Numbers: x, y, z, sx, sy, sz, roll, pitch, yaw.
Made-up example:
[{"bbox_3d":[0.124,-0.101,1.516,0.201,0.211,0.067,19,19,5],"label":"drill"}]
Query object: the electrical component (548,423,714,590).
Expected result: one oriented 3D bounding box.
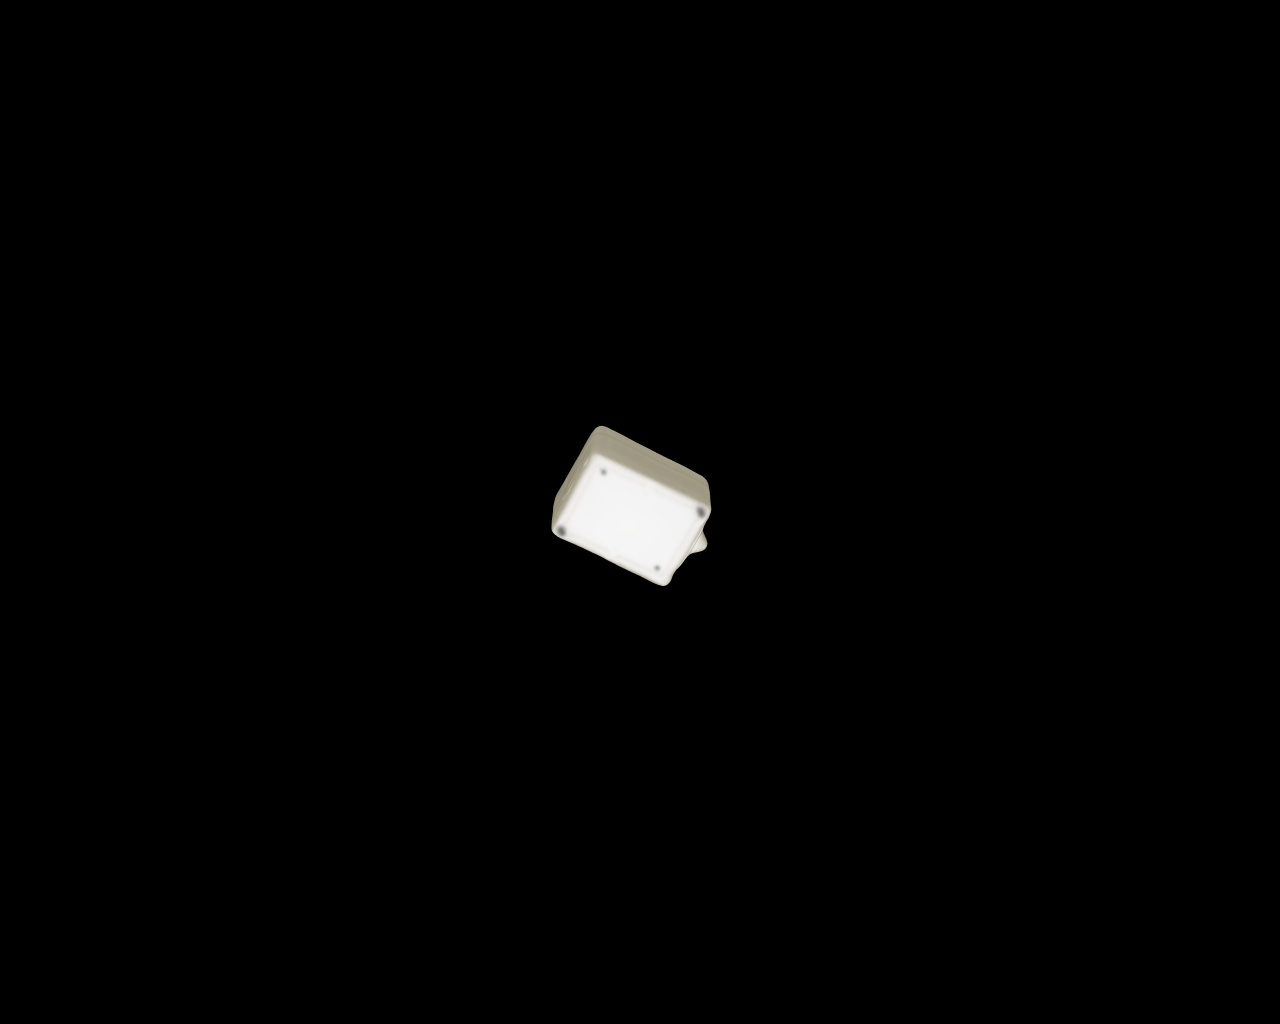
[{"bbox_3d":[0.001,-0.003,0.650,0.096,0.061,0.061,26,21,-11],"label":"electrical component"}]
